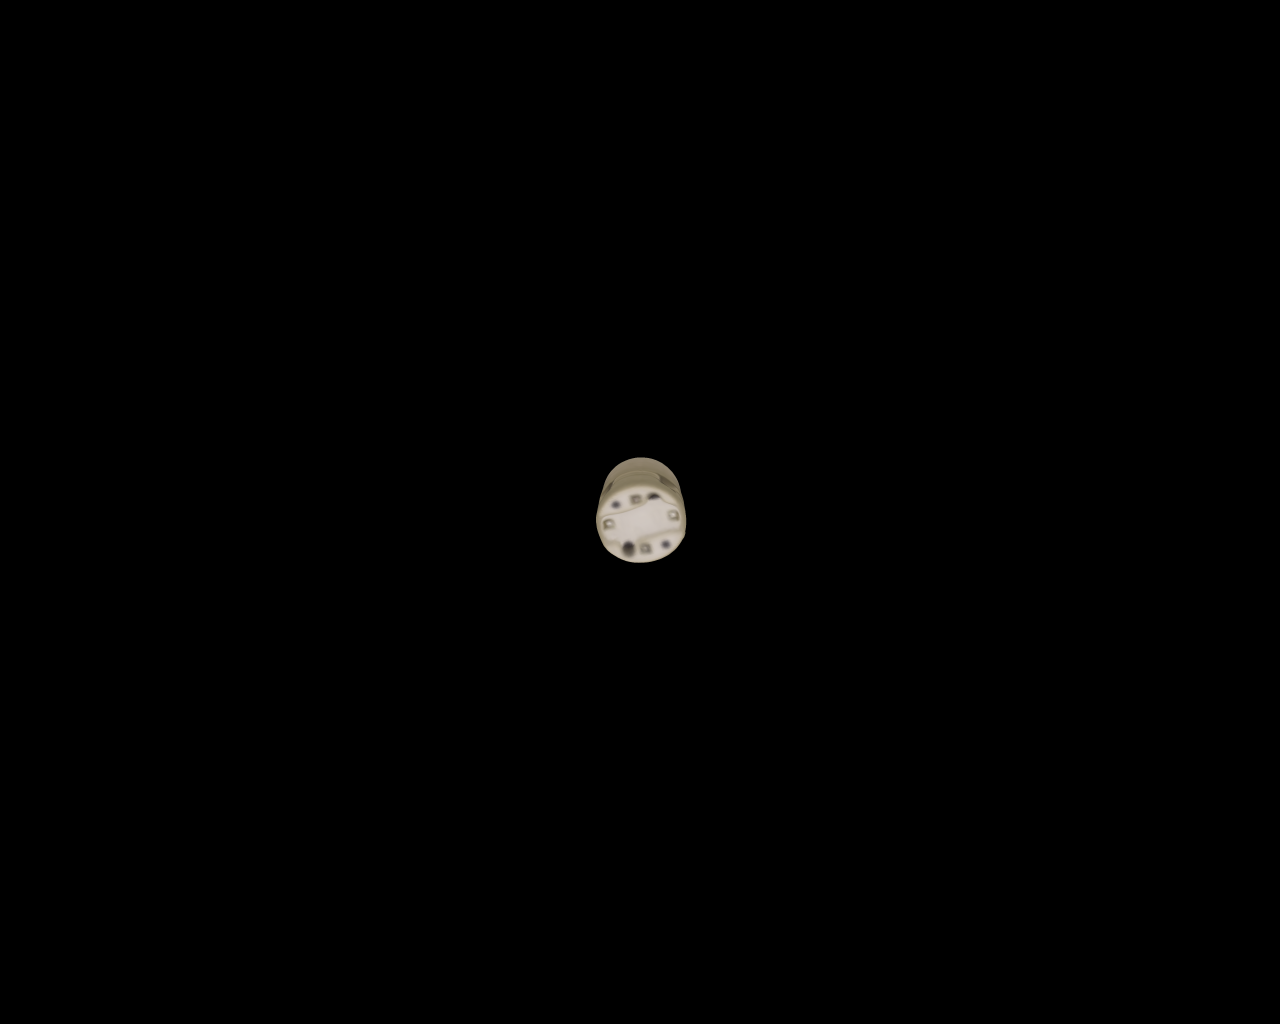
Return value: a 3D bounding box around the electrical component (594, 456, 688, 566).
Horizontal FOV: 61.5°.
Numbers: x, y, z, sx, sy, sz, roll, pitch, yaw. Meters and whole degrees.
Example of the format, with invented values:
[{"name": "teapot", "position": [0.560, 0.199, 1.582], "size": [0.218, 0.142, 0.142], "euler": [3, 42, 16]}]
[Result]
[{"name": "electrical component", "position": [0.001, -0.003, 0.650], "size": [0.055, 0.055, 0.047], "euler": [0, 27, 0]}]
